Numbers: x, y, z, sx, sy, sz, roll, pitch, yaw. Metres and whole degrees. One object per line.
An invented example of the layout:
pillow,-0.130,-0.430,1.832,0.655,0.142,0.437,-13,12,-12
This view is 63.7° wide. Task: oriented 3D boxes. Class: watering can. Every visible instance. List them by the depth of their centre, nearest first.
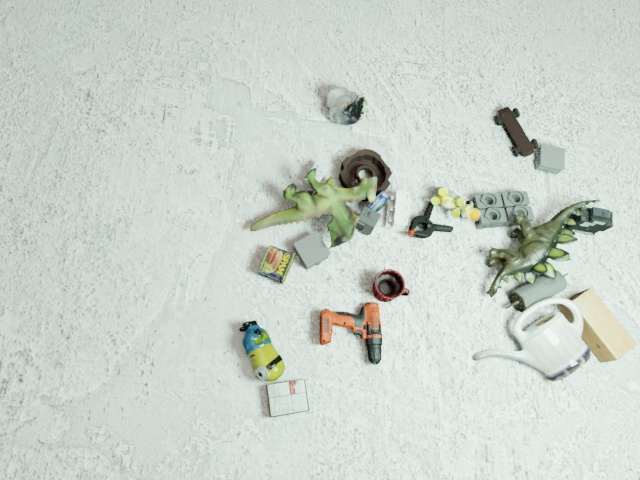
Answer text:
watering can,0.660,0.328,1.556,0.348,0.103,0.226,-36,81,-1

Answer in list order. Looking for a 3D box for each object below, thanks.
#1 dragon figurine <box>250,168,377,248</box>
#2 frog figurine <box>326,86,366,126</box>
dragon figurine,0.005,-0.081,1.607,0.412,0.120,0.246,-38,63,-7
frog figurine,0.078,-0.474,1.818,0.161,0.120,0.138,28,75,43
